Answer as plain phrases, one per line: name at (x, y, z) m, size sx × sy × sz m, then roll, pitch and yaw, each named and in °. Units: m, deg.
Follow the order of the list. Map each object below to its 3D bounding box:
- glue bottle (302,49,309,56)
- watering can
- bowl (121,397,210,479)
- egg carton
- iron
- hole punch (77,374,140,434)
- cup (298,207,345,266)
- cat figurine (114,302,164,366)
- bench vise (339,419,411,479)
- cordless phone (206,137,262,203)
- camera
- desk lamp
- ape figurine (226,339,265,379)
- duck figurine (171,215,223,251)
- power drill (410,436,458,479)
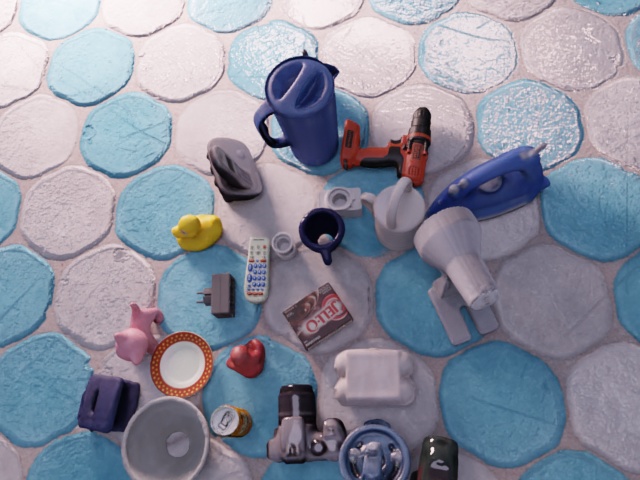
glue bottle at (-0.021, -0.356, 1.240) m, size 0.037 × 0.173 × 0.078 m, roll -2°, pitch 71°, yaw 6°
watering can at (0.161, -0.055, 1.103) m, size 0.172 × 0.194 × 0.101 m, roll 3°, pitch 71°, yaw 8°
bowl at (-0.276, 0.380, 1.067) m, size 0.167 × 0.075 × 0.167 m, roll -2°, pitch 71°, yaw 6°
egg carton at (0.101, 0.256, 1.069) m, size 0.150 × 0.069 × 0.107 m, roll -3°, pitch 71°, yaw 6°
iron at (0.327, -0.113, 1.132) m, size 0.258 × 0.141 × 0.118 m, roll -24°, pitch 70°, yaw -2°
hole punch at (-0.414, 0.315, 1.096) m, size 0.101 × 0.091 × 0.109 m, roll 5°, pitch 72°, yaw 9°
cup at (0.011, 0.004, 1.153) m, size 0.091 × 0.095 × 0.117 m, roll -13°, pitch 70°, yaw 2°
cat figurine at (-0.362, 0.185, 1.121) m, size 0.067 × 0.118 × 0.128 m, roll -3°, pitch 71°, yaw 6°
bench vise at (0.099, 0.401, 0.939) m, size 0.121 × 0.220 × 0.207 m, roll -15°, pitch 70°, yaw 2°
cordless phone at (-0.192, -0.169, 1.188) m, size 0.094 × 0.185 × 0.147 m, roll -23°, pitch 70°, yaw -1°
camera at (-0.026, 0.333, 1.040) m, size 0.143 × 0.101 × 0.137 m, roll -5°, pitch 70°, yaw 5°
desk lamp at (0.257, 0.066, 1.040) m, size 0.118 × 0.214 × 0.203 m, roll -22°, pitch 70°, yaw -1°
ape figurine at (-0.145, 0.225, 1.096) m, size 0.078 × 0.092 × 0.076 m, roll -18°, pitch 70°, yaw 1°
duck figurine at (-0.260, -0.026, 1.199) m, size 0.104 × 0.086 × 0.077 m, roll -22°, pitch 70°, yaw -1°
power drill at (0.180, 0.437, 0.923) m, size 0.075 × 0.208 × 0.230 m, roll 7°, pitch 72°, yaw 9°
